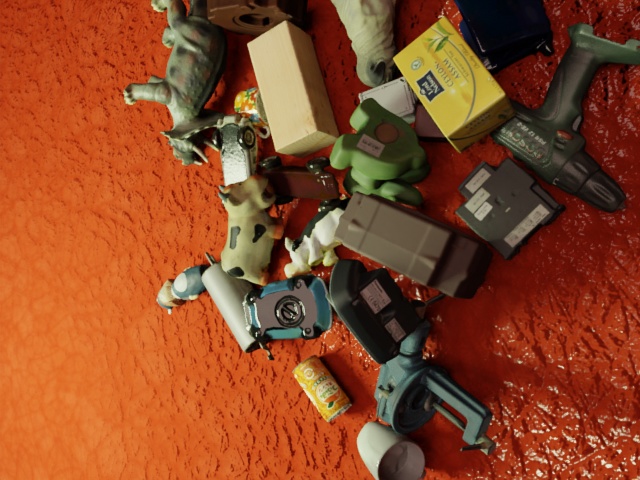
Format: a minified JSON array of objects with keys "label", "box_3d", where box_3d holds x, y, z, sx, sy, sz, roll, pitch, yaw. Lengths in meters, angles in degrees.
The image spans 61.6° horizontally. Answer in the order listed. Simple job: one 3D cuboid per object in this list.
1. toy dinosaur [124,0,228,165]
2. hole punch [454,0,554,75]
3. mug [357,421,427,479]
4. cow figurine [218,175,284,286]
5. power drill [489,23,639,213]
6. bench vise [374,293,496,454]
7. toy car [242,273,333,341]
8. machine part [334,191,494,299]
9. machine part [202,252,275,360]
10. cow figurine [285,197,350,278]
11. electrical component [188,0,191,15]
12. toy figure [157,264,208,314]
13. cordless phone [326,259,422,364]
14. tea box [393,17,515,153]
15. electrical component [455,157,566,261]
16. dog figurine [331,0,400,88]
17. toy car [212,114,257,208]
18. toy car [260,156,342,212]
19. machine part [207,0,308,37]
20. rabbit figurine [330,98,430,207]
[{"label":"toy dinosaur","box_3d":[-0.241,-0.338,1.027,0.192,0.131,0.404,20,102,7]},{"label":"hole punch","box_3d":[0.267,-0.322,0.788,0.116,0.092,0.142,-26,73,22]},{"label":"mug","box_3d":[0.114,0.335,0.852,0.080,0.109,0.107,-64,23,-2]},{"label":"cow figurine","box_3d":[-0.130,-0.024,0.957,0.127,0.086,0.194,12,110,-13]},{"label":"power drill","box_3d":[0.362,-0.175,0.743,0.232,0.086,0.207,36,113,27]},{"label":"bench vise","box_3d":[0.165,0.211,0.796,0.241,0.129,0.223,35,114,45]},{"label":"toy car","box_3d":[-0.047,0.120,0.935,0.162,0.103,0.109,-14,84,17]},{"label":"machine part","box_3d":[0.139,0.006,0.781,0.201,0.201,0.087,27,97,27]},{"label":"machine part","box_3d":[-0.150,0.121,1.008,0.079,0.079,0.243,-43,71,21]},{"label":"cow figurine","box_3d":[-0.004,-0.003,0.936,0.167,0.068,0.098,-32,68,21]},{"label":"electrical component","box_3d":[-0.205,-0.473,1.071,0.119,0.047,0.074,6,93,30]},{"label":"toy figure","box_3d":[-0.283,0.098,1.094,0.154,0.057,0.064,-29,37,26]},{"label":"cordless phone","box_3d":[0.044,0.086,0.782,0.089,0.146,0.184,-43,25,-12]},{"label":"tea box","box_3d":[0.191,-0.224,0.775,0.098,0.068,0.170,-37,61,19]},{"label":"electrical component","box_3d":[0.271,-0.053,0.794,0.115,0.058,0.134,-46,69,18]},{"label":"dog figurine","box_3d":[0.068,-0.358,0.900,0.172,0.121,0.190,-137,49,-57]},{"label":"toy car","box_3d":[-0.150,-0.133,1.005,0.074,0.056,0.201,3,107,28]},{"label":"toy car","box_3d":[-0.031,-0.101,0.925,0.202,0.053,0.089,9,121,49]},{"label":"machine part","box_3d":[-0.111,-0.407,0.951,0.180,0.179,0.056,5,94,29]},{"label":"rabbit figurine","box_3d":[0.097,-0.120,0.855,0.159,0.170,0.121,19,66,-1]}]
